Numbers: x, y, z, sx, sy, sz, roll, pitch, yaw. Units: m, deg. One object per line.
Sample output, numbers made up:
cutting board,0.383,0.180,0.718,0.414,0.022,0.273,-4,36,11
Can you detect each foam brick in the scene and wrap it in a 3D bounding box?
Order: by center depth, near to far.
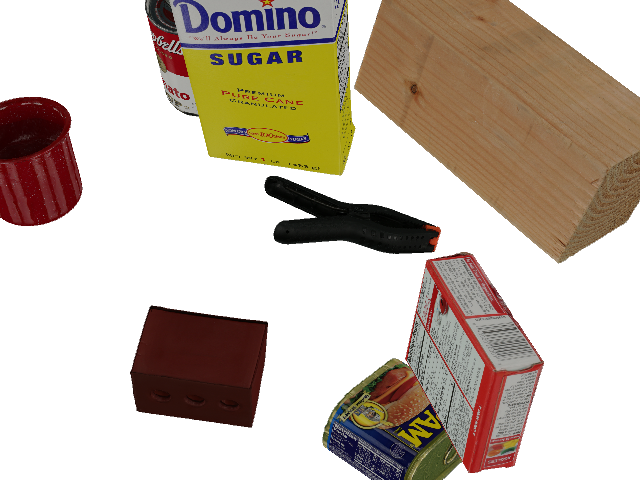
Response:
foam brick,-0.076,0.081,0.683,0.078,0.051,0.053,7,-39,3

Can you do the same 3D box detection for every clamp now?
clamp,0.035,-0.017,1.211,0.210,0.036,0.164,14,22,-5

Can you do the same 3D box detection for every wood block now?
wood block,0.132,-0.093,0.753,0.090,0.091,0.206,-26,58,-36

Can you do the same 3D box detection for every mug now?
mug,-0.261,-0.075,0.950,0.093,0.081,0.117,-14,44,-9

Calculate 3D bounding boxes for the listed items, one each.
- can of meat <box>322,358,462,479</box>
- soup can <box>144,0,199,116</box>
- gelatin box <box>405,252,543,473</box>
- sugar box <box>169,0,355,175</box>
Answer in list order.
can of meat,0.064,0.146,0.827,0.084,0.057,0.101,30,39,28
soup can,-0.101,-0.159,0.872,0.068,0.068,0.102,0,-33,3
gelatin box,0.077,0.061,0.549,0.030,0.073,0.089,-7,39,-17
sugar box,-0.030,-0.106,0.621,0.093,0.048,0.176,8,-26,9
